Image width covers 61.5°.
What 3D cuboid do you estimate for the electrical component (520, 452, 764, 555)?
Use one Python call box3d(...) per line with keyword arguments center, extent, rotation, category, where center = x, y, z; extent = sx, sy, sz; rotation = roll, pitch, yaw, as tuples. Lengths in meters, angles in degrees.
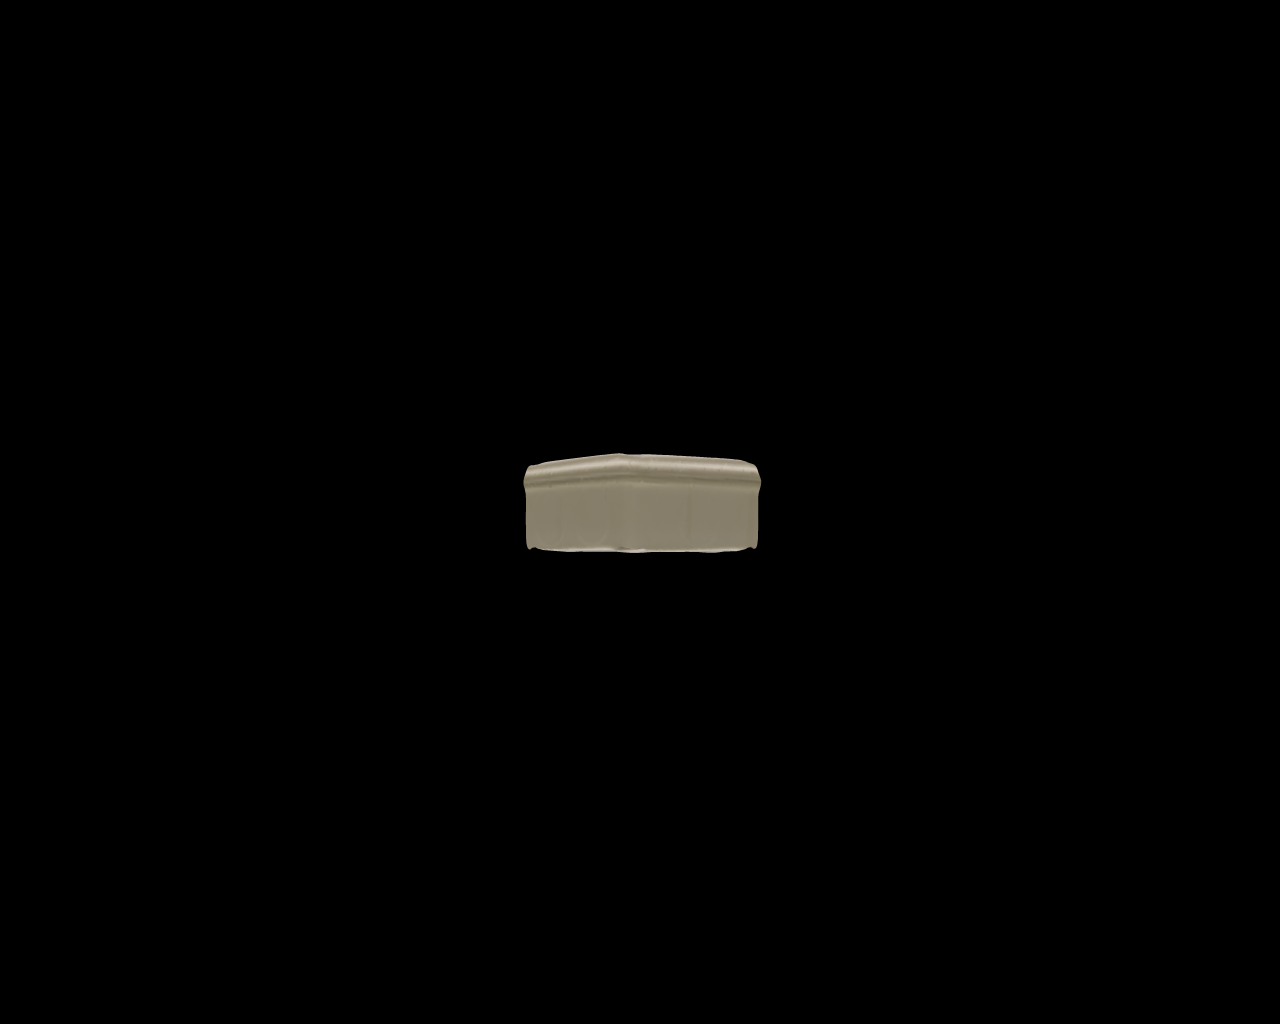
box3d(center=(0.001, -0.003, 0.650), extent=(0.109, 0.056, 0.108), rotation=(2, -2, -40), category="electrical component")
